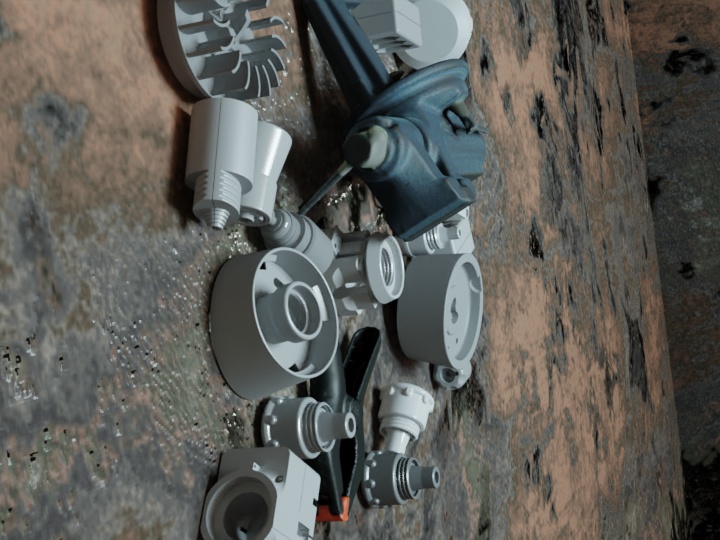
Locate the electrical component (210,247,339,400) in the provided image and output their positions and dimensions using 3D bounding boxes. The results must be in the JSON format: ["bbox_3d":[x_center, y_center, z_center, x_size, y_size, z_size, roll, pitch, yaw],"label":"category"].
[{"bbox_3d":[-0.061,0.035,0.731,0.099,0.064,0.099,29,53,-47],"label":"electrical component"}]

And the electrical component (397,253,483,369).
[{"bbox_3d":[0.069,0.036,1.005,0.108,0.060,0.108,4,90,-66],"label":"electrical component"}]

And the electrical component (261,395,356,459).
[{"bbox_3d":[-0.034,0.109,0.744,0.048,0.062,0.048,-7,90,-67],"label":"electrical component"}]

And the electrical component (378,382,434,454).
[{"bbox_3d":[0.036,0.132,0.930,0.048,0.048,0.062,56,42,-48],"label":"electrical component"}]

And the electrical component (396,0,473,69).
[{"bbox_3d":[0.073,-0.242,1.074,0.051,0.080,0.080,-54,133,-65],"label":"electrical component"}]

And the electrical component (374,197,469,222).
[{"bbox_3d":[0.058,-0.090,1.025,0.113,0.057,0.078,20,66,-65],"label":"electrical component"}]

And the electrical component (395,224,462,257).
[{"bbox_3d":[0.066,-0.032,1.020,0.035,0.061,0.035,-7,90,-67],"label":"electrical component"}]

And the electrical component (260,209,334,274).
[{"bbox_3d":[-0.050,-0.022,0.773,0.078,0.040,0.040,46,43,-55],"label":"electrical component"}]

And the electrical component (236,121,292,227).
[{"bbox_3d":[-0.073,-0.063,0.730,0.044,0.044,0.065,44,49,-57],"label":"electrical component"}]

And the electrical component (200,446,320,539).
[{"bbox_3d":[-0.063,0.161,0.676,0.055,0.050,0.089,53,37,-51],"label":"electrical component"}]

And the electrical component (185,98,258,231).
[{"bbox_3d":[-0.089,-0.064,0.686,0.043,0.043,0.081,39,49,-59],"label":"electrical component"}]

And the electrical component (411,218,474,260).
[{"bbox_3d":[0.086,-0.008,1.080,0.065,0.047,0.076,-51,130,-60],"label":"electrical component"}]

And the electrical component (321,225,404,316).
[{"bbox_3d":[0.000,0.000,0.863,0.058,0.057,0.078,-71,146,-46],"label":"electrical component"}]

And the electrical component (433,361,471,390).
[{"bbox_3d":[0.097,0.100,1.094,0.061,0.035,0.035,-25,106,-69],"label":"electrical component"}]

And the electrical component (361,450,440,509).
[{"bbox_3d":[0.034,0.172,0.889,0.048,0.062,0.048,-7,90,-67],"label":"electrical component"}]

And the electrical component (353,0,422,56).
[{"bbox_3d":[0.022,-0.246,0.994,0.066,0.047,0.076,2,82,-67],"label":"electrical component"}]
